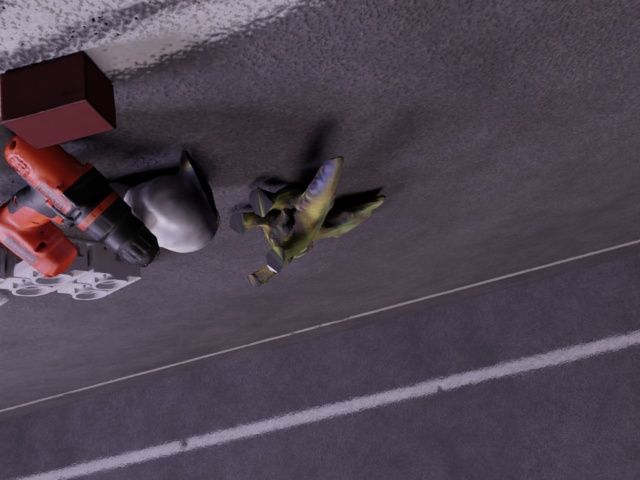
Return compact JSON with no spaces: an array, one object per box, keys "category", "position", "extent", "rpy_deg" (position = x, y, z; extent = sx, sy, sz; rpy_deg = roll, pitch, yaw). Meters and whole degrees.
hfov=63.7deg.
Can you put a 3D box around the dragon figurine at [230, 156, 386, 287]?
[{"category":"dragon figurine","position":[0.003,-0.042,0.830],"extent":[0.245,0.123,0.404],"rpy_deg":[-20,171,-38]}]

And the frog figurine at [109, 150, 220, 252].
[{"category":"frog figurine","position":[-0.213,-0.028,0.646],"extent":[0.160,0.123,0.137],"rpy_deg":[-24,180,-3]}]
